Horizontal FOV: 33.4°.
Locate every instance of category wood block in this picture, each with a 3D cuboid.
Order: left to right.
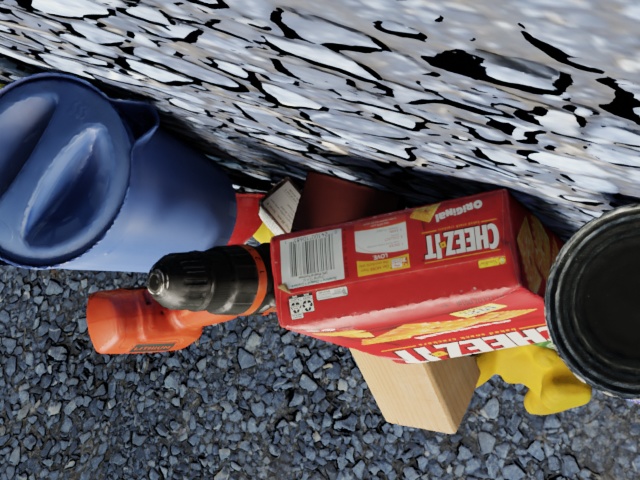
[{"bbox_3d":[0.094,0.107,1.143,0.091,0.090,0.206,5,138,32],"label":"wood block"}]

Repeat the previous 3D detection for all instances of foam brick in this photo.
[{"bbox_3d":[0.022,-0.016,0.832,0.078,0.051,0.053,17,175,10],"label":"foam brick"}]

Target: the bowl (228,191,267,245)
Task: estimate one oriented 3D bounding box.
[{"bbox_3d":[-0.120,-0.022,1.031,0.162,0.055,0.162,2,-177,0],"label":"bowl"}]

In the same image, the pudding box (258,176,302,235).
[{"bbox_3d":[-0.006,0.001,0.932,0.113,0.039,0.090,48,174,0],"label":"pudding box"}]

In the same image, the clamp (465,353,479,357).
[{"bbox_3d":[0.087,0.031,0.921,0.172,0.039,0.120,32,138,21],"label":"clamp"}]

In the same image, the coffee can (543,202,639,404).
[{"bbox_3d":[0.199,0.046,0.595,0.103,0.103,0.140,14,175,36],"label":"coffee can"}]

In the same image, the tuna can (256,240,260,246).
[{"bbox_3d":[-0.048,0.014,1.283,0.034,0.086,0.086,17,176,19],"label":"tuna can"}]

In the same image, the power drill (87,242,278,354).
[{"bbox_3d":[-0.098,0.047,0.829,0.188,0.057,0.184,-17,166,41],"label":"power drill"}]

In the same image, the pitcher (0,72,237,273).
[{"bbox_3d":[-0.162,-0.031,0.818,0.149,0.145,0.242,15,178,17],"label":"pitcher"}]

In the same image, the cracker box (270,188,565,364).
[{"bbox_3d":[0.086,0.036,0.752,0.164,0.072,0.213,-12,163,23],"label":"cracker box"}]

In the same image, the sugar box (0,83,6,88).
[{"bbox_3d":[-0.224,-0.088,0.921,0.093,0.048,0.176,16,175,14],"label":"sugar box"}]

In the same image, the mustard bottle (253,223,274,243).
[{"bbox_3d":[-0.024,-0.005,1.115,0.096,0.058,0.191,21,177,8],"label":"mustard bottle"}]
